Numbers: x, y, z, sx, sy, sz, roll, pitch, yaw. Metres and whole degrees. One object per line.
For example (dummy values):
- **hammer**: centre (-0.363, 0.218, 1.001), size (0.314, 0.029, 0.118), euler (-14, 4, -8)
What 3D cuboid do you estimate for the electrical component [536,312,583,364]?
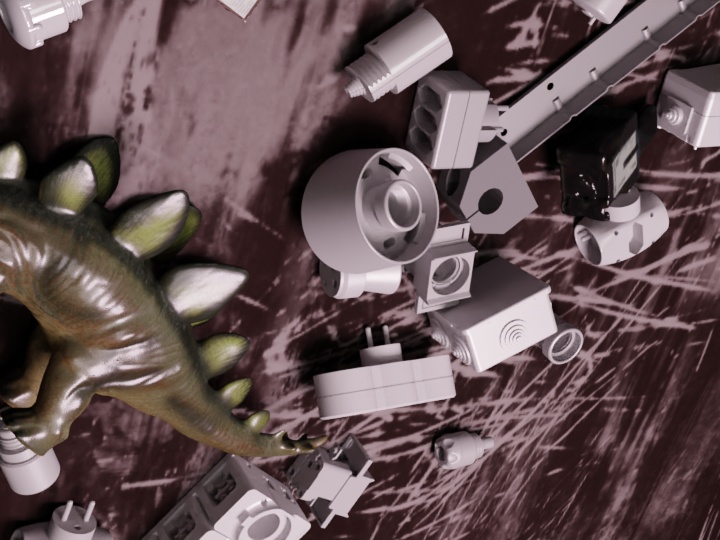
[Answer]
- **electrical component**: centre (0.186, 0.062, 1.036), size (0.040, 0.046, 0.040), euler (-15, 126, -22)

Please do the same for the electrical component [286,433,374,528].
- **electrical component**: centre (-0.030, 0.192, 0.996), size (0.064, 0.042, 0.081), euler (26, 103, -35)

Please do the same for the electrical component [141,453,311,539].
- **electrical component**: centre (-0.129, 0.249, 0.960), size (0.150, 0.061, 0.089), euler (-45, 131, 2)

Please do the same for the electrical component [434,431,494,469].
- **electrical component**: centre (0.106, 0.177, 1.071), size (0.061, 0.035, 0.035), euler (-7, 123, -30)

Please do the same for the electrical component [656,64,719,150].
- **electrical component**: centre (0.313, -0.149, 0.965), size (0.096, 0.061, 0.061), euler (-6, 122, -28)

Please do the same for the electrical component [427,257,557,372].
- **electrical component**: centre (0.114, 0.039, 0.946), size (0.100, 0.100, 0.048), euler (-26, 116, -14)

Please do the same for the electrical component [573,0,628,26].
- **electrical component**: centre (0.203, -0.234, 0.859), size (0.040, 0.040, 0.078), euler (27, 103, -39)

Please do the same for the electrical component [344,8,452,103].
- **electrical component**: centre (0.024, -0.155, 0.802), size (0.081, 0.043, 0.043), euler (-35, 131, -6)

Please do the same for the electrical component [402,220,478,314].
- **electrical component**: centre (0.063, -0.008, 0.907), size (0.042, 0.064, 0.081), euler (-10, 124, -24)

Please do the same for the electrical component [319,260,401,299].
- **electrical component**: centre (0.000, 0.000, 0.887), size (0.055, 0.045, 0.045), euler (-5, 122, -27)

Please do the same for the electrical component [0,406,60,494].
- **electrical component**: centre (-0.259, 0.137, 0.825), size (0.040, 0.040, 0.078), euler (-23, 128, -17)

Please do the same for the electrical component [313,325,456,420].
- **electrical component**: centre (0.021, 0.085, 0.950), size (0.138, 0.052, 0.073), euler (-5, 82, -35)

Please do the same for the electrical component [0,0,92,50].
- **electrical component**: centre (-0.191, -0.168, 0.667), size (0.062, 0.048, 0.048), euler (-27, 130, -22)

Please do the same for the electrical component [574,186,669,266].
- **electrical component**: centre (0.241, -0.053, 0.996), size (0.077, 0.043, 0.079), euler (-26, 130, -14)

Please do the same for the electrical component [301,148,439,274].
- **electrical component**: centre (0.012, -0.047, 0.842), size (0.099, 0.064, 0.099), euler (4, 85, -42)

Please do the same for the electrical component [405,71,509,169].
- **electrical component**: centre (0.085, -0.120, 0.858), size (0.077, 0.047, 0.065), euler (-5, 122, -27)

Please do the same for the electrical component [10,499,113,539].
- **electrical component**: centre (-0.242, 0.222, 0.888), size (0.077, 0.043, 0.079), euler (10, 113, -35)
